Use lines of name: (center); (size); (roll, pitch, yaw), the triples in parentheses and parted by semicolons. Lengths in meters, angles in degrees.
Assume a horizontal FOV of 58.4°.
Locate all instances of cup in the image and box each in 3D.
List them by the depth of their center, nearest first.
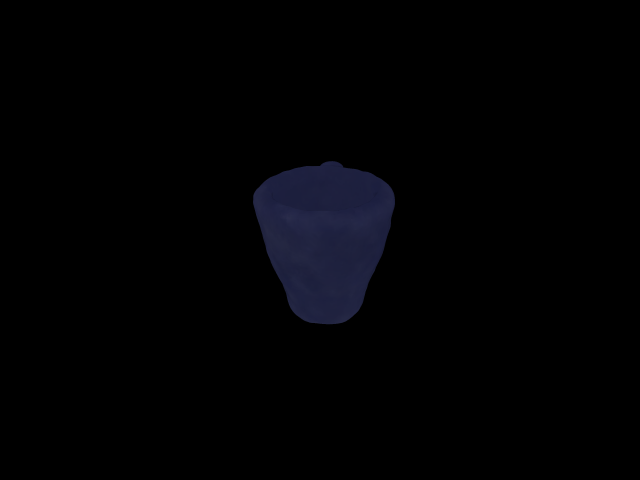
cup: (0.004, 0.001, 0.400); (0.091, 0.095, 0.117); (2, 27, 4)
